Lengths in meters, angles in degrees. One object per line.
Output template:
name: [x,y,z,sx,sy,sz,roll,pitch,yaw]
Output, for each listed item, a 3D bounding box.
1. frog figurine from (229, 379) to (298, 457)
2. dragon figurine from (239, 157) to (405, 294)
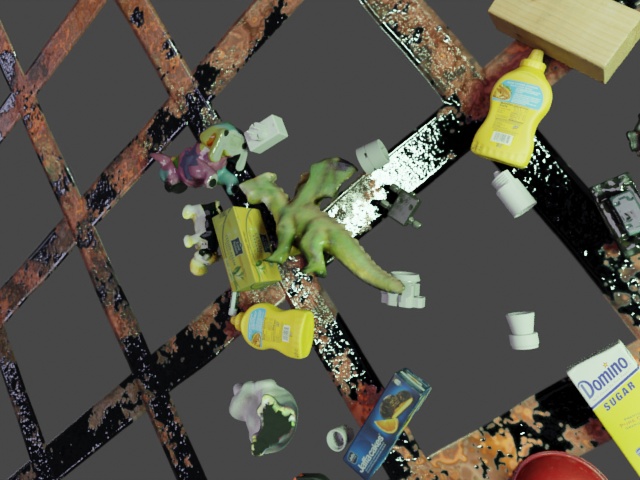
frog figurine: [-0.119,0.356,1.064,0.159,0.123,0.137,2,98,65]
dragon figurine: [0.003,-0.051,1.012,0.411,0.121,0.244,12,84,29]
